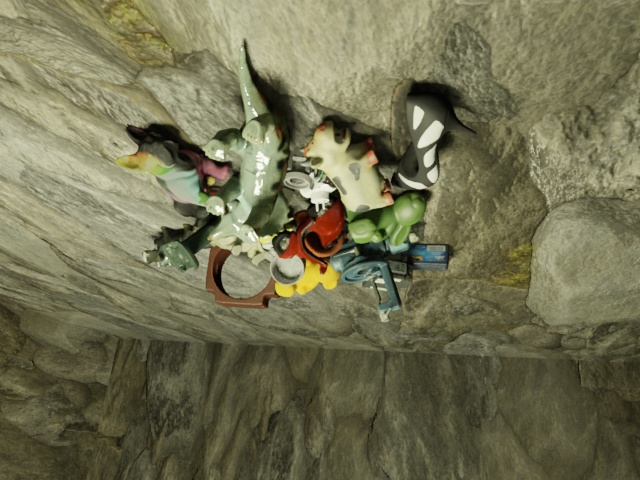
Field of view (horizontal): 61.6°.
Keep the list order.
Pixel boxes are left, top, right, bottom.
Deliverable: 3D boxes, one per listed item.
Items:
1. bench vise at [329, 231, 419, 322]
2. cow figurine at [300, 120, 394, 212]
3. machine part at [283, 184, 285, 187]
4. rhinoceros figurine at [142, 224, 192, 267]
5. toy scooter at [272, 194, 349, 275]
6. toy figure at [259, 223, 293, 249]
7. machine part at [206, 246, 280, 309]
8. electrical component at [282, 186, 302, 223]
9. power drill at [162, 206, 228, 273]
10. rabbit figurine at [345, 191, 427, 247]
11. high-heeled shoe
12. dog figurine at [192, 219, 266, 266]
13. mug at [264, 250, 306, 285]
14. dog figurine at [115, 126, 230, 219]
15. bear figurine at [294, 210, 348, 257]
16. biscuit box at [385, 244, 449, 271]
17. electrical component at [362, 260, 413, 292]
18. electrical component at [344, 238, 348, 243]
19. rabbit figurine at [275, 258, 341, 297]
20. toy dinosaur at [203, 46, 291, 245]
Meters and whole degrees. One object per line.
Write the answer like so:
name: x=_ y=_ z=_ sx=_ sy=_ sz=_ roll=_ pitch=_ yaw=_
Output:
bench vise: x=0.145 y=0.072 z=1.275 sx=0.224 sy=0.240 sz=0.128 roll=-14 pitch=156 yaw=-3
cow figurine: x=0.046 y=-0.131 z=0.967 sx=0.127 sy=0.085 sz=0.194 roll=-22 pitch=128 yaw=12
machine part: x=-0.139 y=-0.118 z=1.120 sx=0.139 sy=0.084 sz=0.039 roll=-11 pitch=118 yaw=19
rhinoceros figurine: x=-0.412 y=0.022 z=1.503 sx=0.190 sy=0.112 sz=0.073 roll=-13 pitch=156 yaw=24
toy scooter: x=-0.002 y=-0.004 z=1.167 sx=0.135 sy=0.184 sz=0.075 roll=49 pitch=176 yaw=-11
toy figure: x=-0.113 y=-0.022 z=1.299 sx=0.089 sy=0.082 sz=0.180 roll=34 pitch=-173 yaw=2
machine part: x=-0.203 y=0.085 z=1.479 sx=0.201 sy=0.201 sz=0.087 roll=2 pitch=163 yaw=8
electrical component: x=-0.074 y=-0.083 z=1.158 sx=0.045 sy=0.102 sz=0.078 roll=21 pitch=178 yaw=-18
power drill: x=-0.222 y=-0.024 z=1.142 sx=0.232 sy=0.207 sz=0.086 roll=-12 pitch=121 yaw=49
rabbit figurine: x=0.151 y=-0.045 z=1.165 sx=0.170 sy=0.121 sz=0.159 roll=-14 pitch=149 yaw=9
high-heeled shoe: x=0.148 y=-0.159 z=0.912 sx=0.145 sy=0.086 sz=0.249 roll=18 pitch=152 yaw=-22
dog figurine: x=-0.224 y=-0.008 z=1.419 sx=0.191 sy=0.121 sz=0.172 roll=6 pitch=162 yaw=45
mug: x=-0.083 y=0.057 z=1.312 sx=0.110 sy=0.080 sz=0.107 roll=24 pitch=-172 yaw=5
dog figurine: x=-0.299 y=-0.135 z=1.067 sx=0.219 sy=0.108 sz=0.192 roll=26 pitch=155 yaw=-33
bear figurine: x=-0.006 y=-0.023 z=1.302 sx=0.120 sy=0.131 sz=0.196 roll=-15 pitch=-171 yaw=-8
biscuit box: x=0.246 y=0.046 z=1.457 sx=0.203 sy=0.059 sz=0.062 roll=2 pitch=158 yaw=12
electrical component: x=0.183 y=0.092 z=1.430 sx=0.115 sy=0.058 sz=0.134 roll=8 pitch=158 yaw=-10
electrical component: x=0.020 y=0.025 z=1.477 sx=0.075 sy=0.048 sz=0.119 roll=12 pitch=159 yaw=-15
rabbit figurine: x=-0.014 y=0.090 z=1.414 sx=0.173 sy=0.122 sz=0.162 roll=-10 pitch=163 yaw=37
toy dinosaur: x=-0.106 y=-0.139 z=0.929 sx=0.131 sy=0.192 sz=0.404 roll=22 pitch=123 yaw=7
